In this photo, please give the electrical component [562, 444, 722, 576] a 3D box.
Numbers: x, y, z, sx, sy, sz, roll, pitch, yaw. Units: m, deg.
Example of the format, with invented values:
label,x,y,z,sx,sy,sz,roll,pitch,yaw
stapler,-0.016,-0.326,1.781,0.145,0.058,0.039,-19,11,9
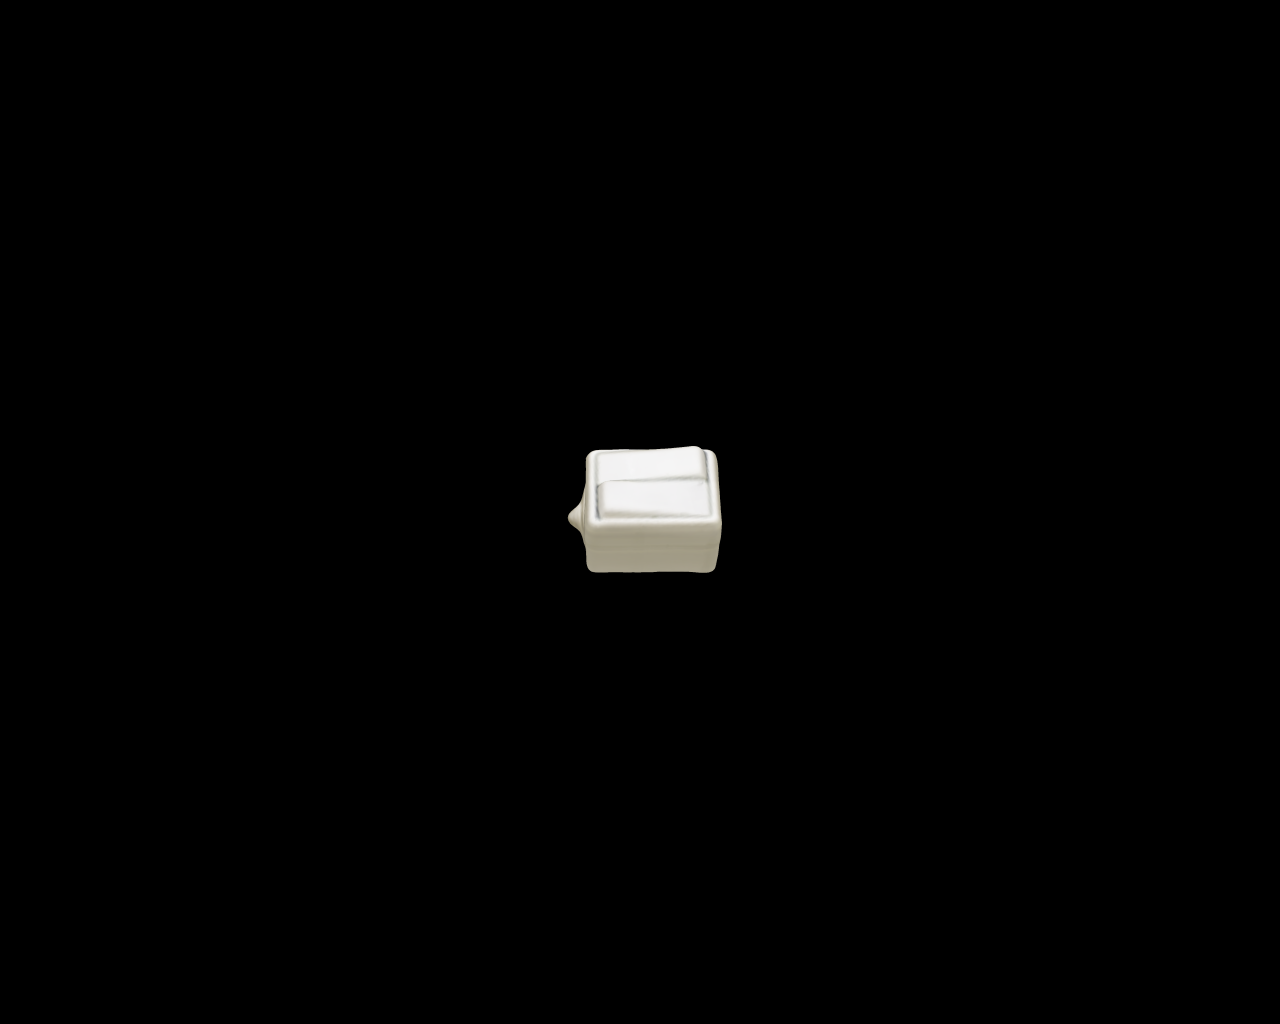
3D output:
label,x,y,z,sx,sy,sz,roll,pitch,yaw
electrical component,0.001,-0.003,0.650,0.096,0.062,0.061,0,-37,0
